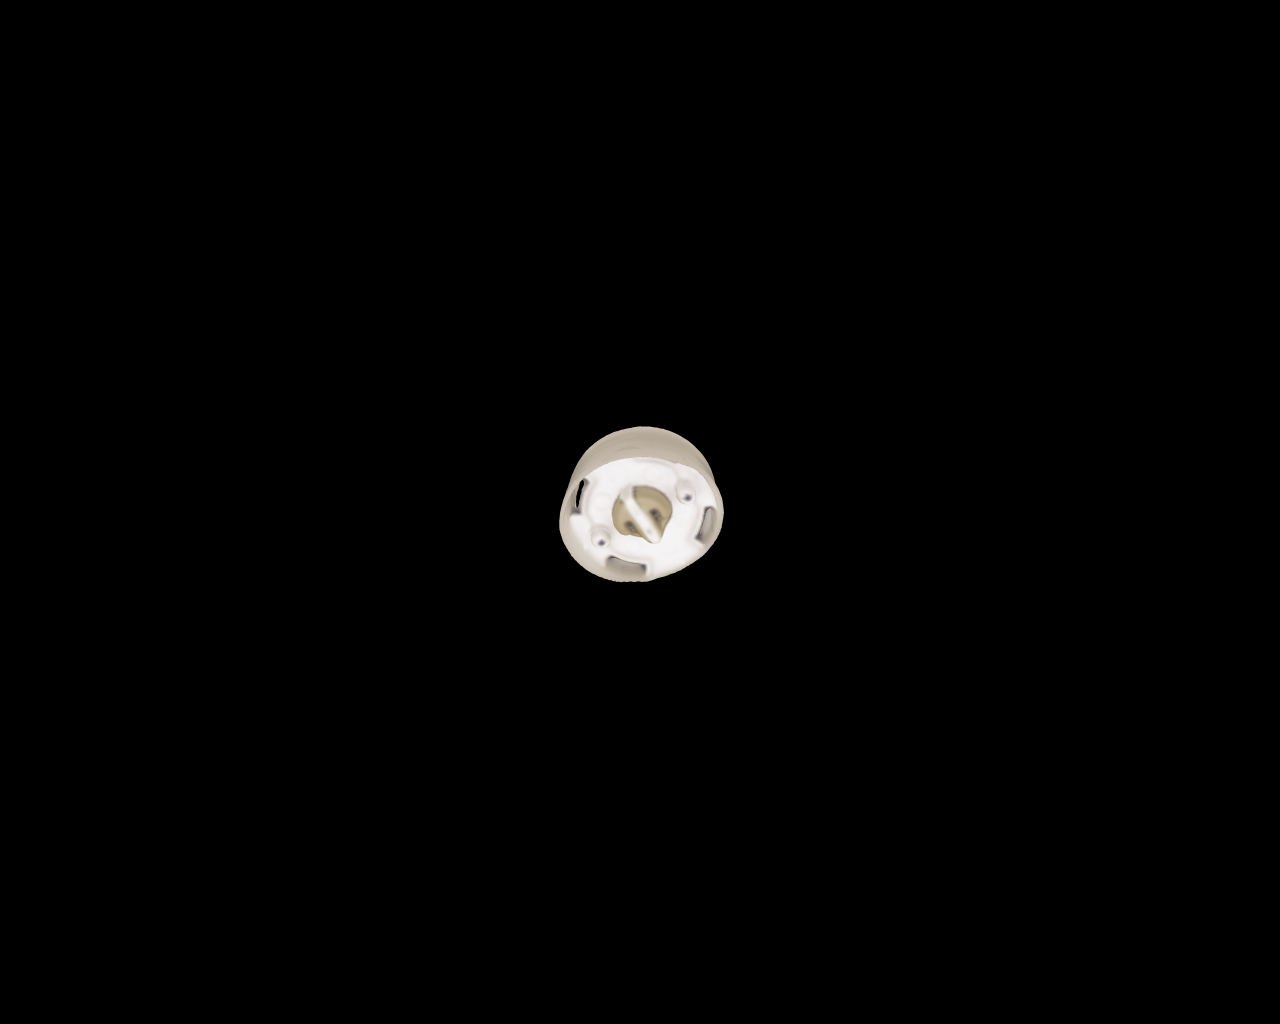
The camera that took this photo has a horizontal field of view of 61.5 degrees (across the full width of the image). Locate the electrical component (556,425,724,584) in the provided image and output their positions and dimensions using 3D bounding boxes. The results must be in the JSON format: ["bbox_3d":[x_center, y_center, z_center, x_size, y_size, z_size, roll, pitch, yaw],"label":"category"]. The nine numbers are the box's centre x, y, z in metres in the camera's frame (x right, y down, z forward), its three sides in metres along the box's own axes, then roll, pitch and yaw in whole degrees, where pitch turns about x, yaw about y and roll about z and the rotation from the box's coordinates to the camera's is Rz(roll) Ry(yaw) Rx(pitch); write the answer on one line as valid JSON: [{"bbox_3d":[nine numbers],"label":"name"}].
[{"bbox_3d":[0.001,-0.003,0.650,0.099,0.099,0.064,0,29,0],"label":"electrical component"}]
